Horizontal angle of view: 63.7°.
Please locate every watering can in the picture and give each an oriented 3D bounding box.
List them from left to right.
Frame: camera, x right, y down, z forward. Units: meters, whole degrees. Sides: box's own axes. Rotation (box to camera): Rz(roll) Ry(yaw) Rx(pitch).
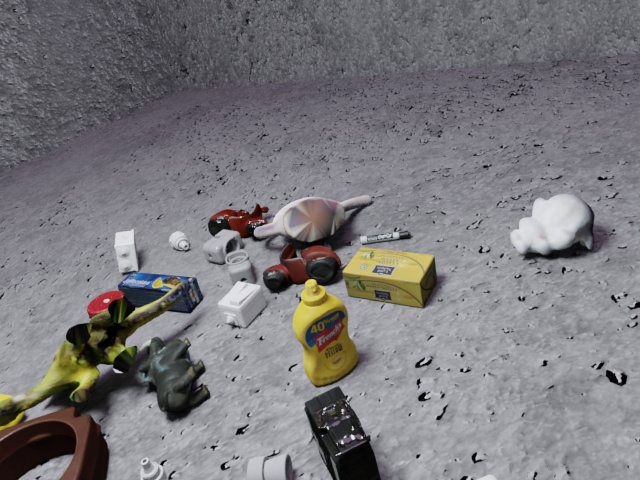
[{"bbox_3d":[0.004,-0.066,1.308,0.349,0.103,0.224,-18,7,-15],"label":"watering can"}]

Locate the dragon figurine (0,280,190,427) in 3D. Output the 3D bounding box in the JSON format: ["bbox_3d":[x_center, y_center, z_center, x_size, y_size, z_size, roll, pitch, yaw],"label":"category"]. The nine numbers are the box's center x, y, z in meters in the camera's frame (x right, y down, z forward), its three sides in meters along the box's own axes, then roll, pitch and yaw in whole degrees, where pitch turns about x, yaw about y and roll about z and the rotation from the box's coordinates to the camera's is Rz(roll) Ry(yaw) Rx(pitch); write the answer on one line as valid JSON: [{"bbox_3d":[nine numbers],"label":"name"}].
[{"bbox_3d":[-0.441,0.213,0.982,0.240,0.122,0.417,-26,7,36],"label":"dragon figurine"}]

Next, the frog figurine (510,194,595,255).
[{"bbox_3d":[0.474,-0.033,1.068,0.159,0.119,0.141,-2,47,-4],"label":"frog figurine"}]
